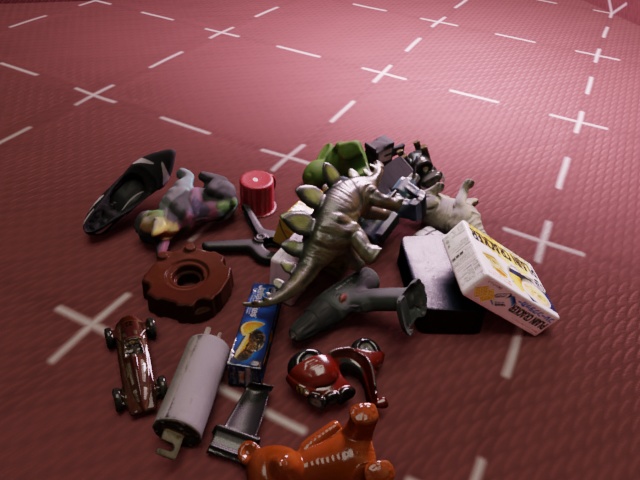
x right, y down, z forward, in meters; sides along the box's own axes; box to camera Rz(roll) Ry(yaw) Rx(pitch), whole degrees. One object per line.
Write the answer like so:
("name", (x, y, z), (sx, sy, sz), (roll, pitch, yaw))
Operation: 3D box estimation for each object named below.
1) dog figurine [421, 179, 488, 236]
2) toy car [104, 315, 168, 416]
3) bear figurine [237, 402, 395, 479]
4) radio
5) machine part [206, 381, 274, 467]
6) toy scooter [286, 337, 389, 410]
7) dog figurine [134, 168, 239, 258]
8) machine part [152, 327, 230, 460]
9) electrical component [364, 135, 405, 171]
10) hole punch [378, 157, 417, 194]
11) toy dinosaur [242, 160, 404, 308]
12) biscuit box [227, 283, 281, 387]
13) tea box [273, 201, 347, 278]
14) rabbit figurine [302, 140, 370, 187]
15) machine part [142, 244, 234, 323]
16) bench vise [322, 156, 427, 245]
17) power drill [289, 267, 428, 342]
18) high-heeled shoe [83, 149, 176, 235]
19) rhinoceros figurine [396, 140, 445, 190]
("dog figurine", (0.299, -0.027, 1.231), (0.172, 0.121, 0.190), (-16, 51, 27))
("toy car", (-0.317, 0.206, 0.921), (0.089, 0.053, 0.202), (-9, 40, -20))
("bear figurine", (-0.013, 0.313, 0.761), (0.196, 0.131, 0.120), (0, 53, -15))
("radio", (0.242, 0.085, 1.100), (0.131, 0.073, 0.230), (-1, 39, -5))
("machine part", (-0.121, 0.285, 0.854), (0.084, 0.039, 0.139), (11, 42, 17))
("toy scooter", (0.041, 0.236, 0.900), (0.184, 0.075, 0.135), (-9, 42, -23))
("dog figurine", (-0.298, -0.051, 1.191), (0.192, 0.108, 0.219), (11, 44, 7))
("machine part", (-0.204, 0.239, 0.871), (0.079, 0.079, 0.243), (7, 39, 3))
("electrical component", (0.178, -0.248, 1.490), (0.119, 0.074, 0.048), (-29, 51, -28))
("hole punch", (0.193, -0.130, 1.355), (0.116, 0.092, 0.142), (-33, 45, 7))
("toy dinosaur", (0.023, -0.022, 1.035), (0.198, 0.105, 0.471), (33, 52, -3))
("biscuit box", (-0.115, 0.167, 0.976), (0.059, 0.062, 0.203), (7, 40, 3))
("tea box", (-0.002, -0.003, 1.154), (0.170, 0.068, 0.098), (31, 38, 10))
("rabbit figurine", (0.033, -0.196, 1.382), (0.170, 0.121, 0.159), (-18, 29, 10))
("machine part", (-0.261, 0.084, 1.069), (0.179, 0.056, 0.179), (3, 41, -2))
("bench vise", (0.118, -0.097, 1.242), (0.241, 0.128, 0.223), (26, 75, 29))
("power drill", (0.081, 0.128, 0.993), (0.207, 0.085, 0.232), (-8, 19, 40))
("high-heeled shoe", (-0.424, -0.108, 1.183), (0.086, 0.248, 0.145), (44, 19, -8))
("rhinoceros figurine", (0.265, -0.190, 1.412), (0.073, 0.112, 0.190), (-27, 26, 6))
